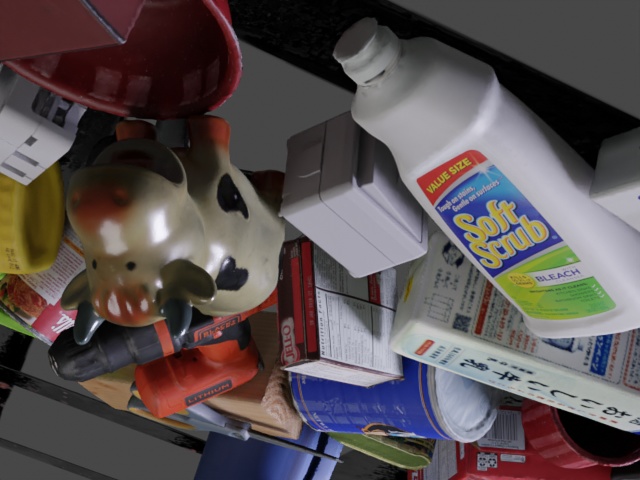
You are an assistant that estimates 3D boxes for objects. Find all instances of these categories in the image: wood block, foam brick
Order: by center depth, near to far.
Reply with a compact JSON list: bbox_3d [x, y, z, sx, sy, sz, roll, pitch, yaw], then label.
[{"bbox_3d":[-0.117,-0.113,0.448,0.078,0.053,0.051,0,149,31],"label":"foam brick"},{"bbox_3d":[-0.114,0.117,1.000,0.206,0.090,0.090,4,152,26],"label":"wood block"}]

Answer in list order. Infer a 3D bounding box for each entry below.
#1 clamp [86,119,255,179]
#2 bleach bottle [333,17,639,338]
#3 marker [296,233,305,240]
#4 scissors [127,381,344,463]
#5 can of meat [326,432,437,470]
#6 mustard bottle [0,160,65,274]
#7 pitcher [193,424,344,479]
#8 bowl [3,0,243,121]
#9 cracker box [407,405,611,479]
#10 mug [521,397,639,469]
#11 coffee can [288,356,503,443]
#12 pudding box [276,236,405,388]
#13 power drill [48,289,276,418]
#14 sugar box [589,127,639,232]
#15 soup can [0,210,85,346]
[{"bbox_3d":[-0.086,-0.040,0.725,0.164,0.036,0.210,34,147,-31],"label":"clamp"},{"bbox_3d":[0.094,-0.033,0.598,0.103,0.068,0.250,-11,140,46],"label":"bleach bottle"},{"bbox_3d":[-0.005,0.001,0.777,0.020,0.020,0.121,26,154,-17],"label":"marker"},{"bbox_3d":[-0.082,0.157,0.934,0.202,0.016,0.096,9,152,17],"label":"scissors"},{"bbox_3d":[0.062,0.150,0.962,0.102,0.084,0.058,24,154,-12],"label":"can of meat"},{"bbox_3d":[-0.284,-0.029,0.811,0.192,0.096,0.058,5,-171,27],"label":"mustard bottle"},{"bbox_3d":[-0.056,0.236,1.024,0.145,0.242,0.149,14,150,12],"label":"pitcher"},{"bbox_3d":[-0.109,-0.129,0.539,0.162,0.055,0.162,14,155,7],"label":"bowl"},{"bbox_3d":[0.185,0.217,0.997,0.164,0.072,0.214,6,155,-7],"label":"cracker box"},{"bbox_3d":[0.218,0.131,0.833,0.117,0.093,0.081,-15,166,-14],"label":"mug"},{"bbox_3d":[0.060,0.105,0.850,0.141,0.102,0.102,-4,147,38],"label":"coffee can"},{"bbox_3d":[0.015,0.053,0.757,0.039,0.090,0.113,-15,158,35],"label":"pudding box"},{"bbox_3d":[-0.111,0.082,0.827,0.184,0.057,0.188,-21,161,-14],"label":"power drill"},{"bbox_3d":[0.240,-0.008,0.572,0.176,0.048,0.094,33,153,-23],"label":"sugar box"},{"bbox_3d":[-0.197,0.024,0.830,0.068,0.102,0.068,40,173,5],"label":"soup can"}]
